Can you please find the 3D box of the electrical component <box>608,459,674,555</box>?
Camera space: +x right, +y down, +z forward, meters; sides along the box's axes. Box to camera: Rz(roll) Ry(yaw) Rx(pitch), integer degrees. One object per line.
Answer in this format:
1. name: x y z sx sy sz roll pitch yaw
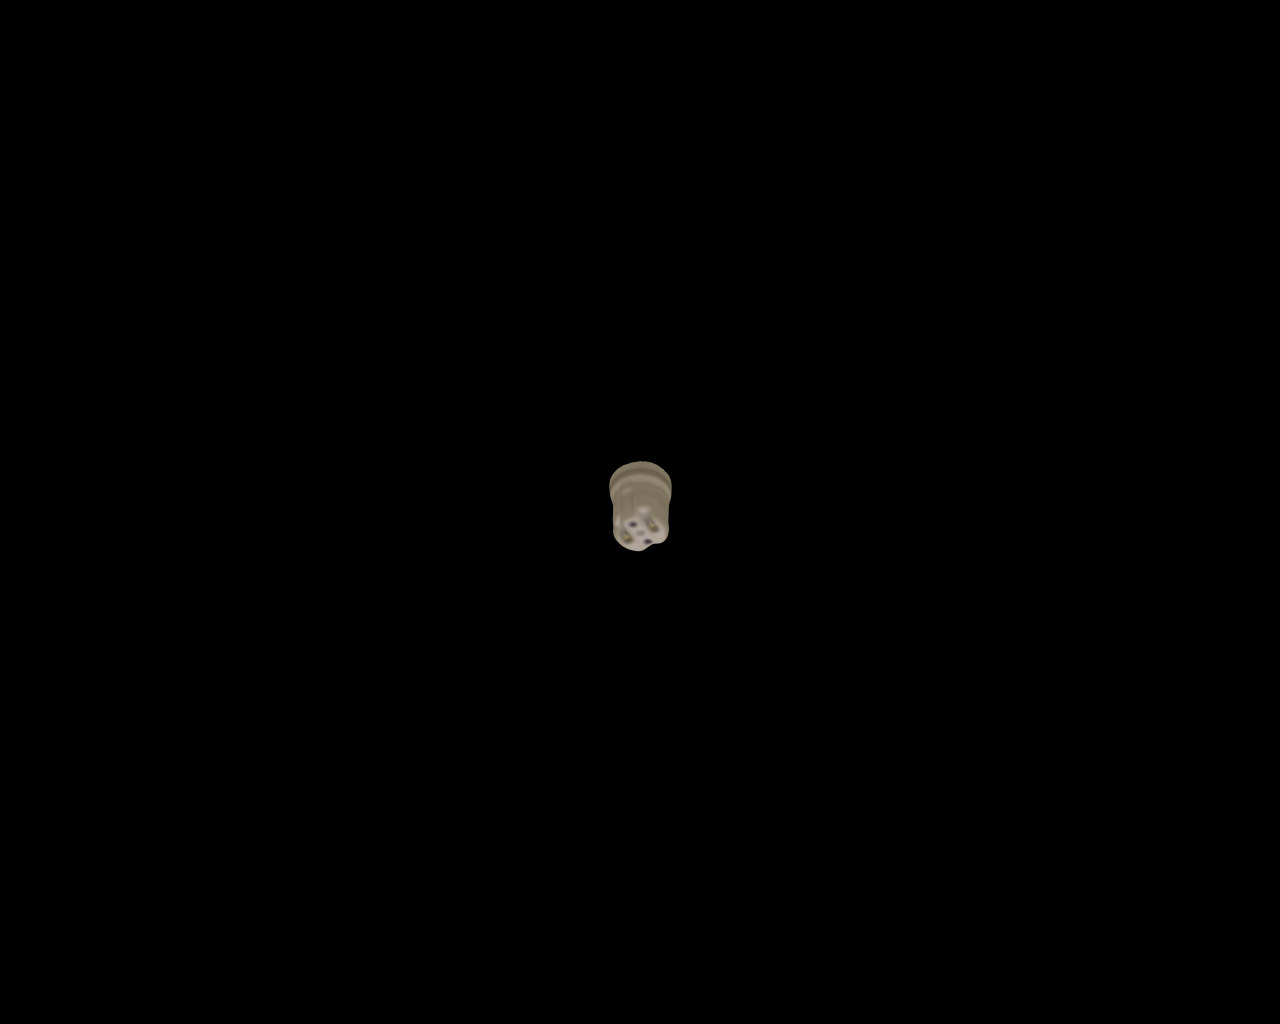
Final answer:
1. electrical component: 0.001 -0.003 0.650 0.040 0.046 0.040 0 -44 0
